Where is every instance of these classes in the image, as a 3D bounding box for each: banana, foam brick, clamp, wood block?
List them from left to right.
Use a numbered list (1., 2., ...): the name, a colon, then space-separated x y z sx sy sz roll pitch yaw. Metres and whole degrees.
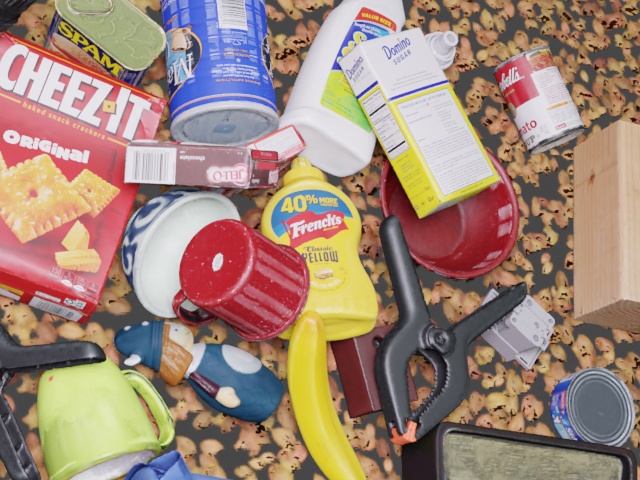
1. clamp: -0.262 0.118 0.847 0.172 0.039 0.120 14 71 21
2. banana: 0.006 0.152 0.962 0.037 0.070 0.198 -37 112 -49
3. foam brick: 0.051 0.124 1.014 0.052 0.051 0.078 -9 76 -27
4. clamp: 0.114 0.095 1.001 0.164 0.036 0.210 19 66 -16
5. wood block: 0.338 -0.013 1.166 0.090 0.091 0.206 13 68 -19

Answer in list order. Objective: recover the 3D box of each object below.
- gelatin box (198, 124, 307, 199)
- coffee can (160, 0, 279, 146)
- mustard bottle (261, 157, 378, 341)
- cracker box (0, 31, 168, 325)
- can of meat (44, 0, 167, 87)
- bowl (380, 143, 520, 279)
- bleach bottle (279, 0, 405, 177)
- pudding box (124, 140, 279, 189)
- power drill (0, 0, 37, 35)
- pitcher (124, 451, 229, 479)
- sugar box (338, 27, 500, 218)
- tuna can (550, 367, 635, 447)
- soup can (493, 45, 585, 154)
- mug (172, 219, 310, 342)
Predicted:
1. gelatin box: -0.065 -0.070 1.017 0.089 0.073 0.030 -29 86 -30
2. coffee can: -0.097 -0.169 1.020 0.102 0.103 0.140 0 72 -24
3. mustard bottle: -0.007 0.001 1.012 0.096 0.058 0.191 -4 56 -8
4. cracker box: -0.243 -0.055 0.933 0.164 0.072 0.213 22 64 -16
5. can of meat: -0.202 -0.183 0.989 0.102 0.084 0.057 38 61 -8
6. bowl: 0.123 -0.031 1.096 0.161 0.055 0.162 8 70 -22
7. bleach bottle: 0.031 -0.194 1.104 0.102 0.068 0.250 29 59 -25
8. pudding box: -0.100 -0.063 0.921 0.113 0.090 0.039 5 93 13
9. power drill: -0.271 -0.245 0.935 0.057 0.185 0.187 45 50 -30
10. pitcher: -0.052 0.275 0.883 0.242 0.149 0.145 13 52 -23
11. sugar box: 0.097 -0.117 1.050 0.093 0.048 0.176 -22 80 -40
12. tuna can: 0.282 0.177 1.108 0.086 0.034 0.086 8 70 -22
13. soup can: 0.243 -0.155 1.186 0.068 0.069 0.102 -18 81 -28
14. mug: -0.078 0.038 0.930 0.081 0.117 0.093 36 31 -50
